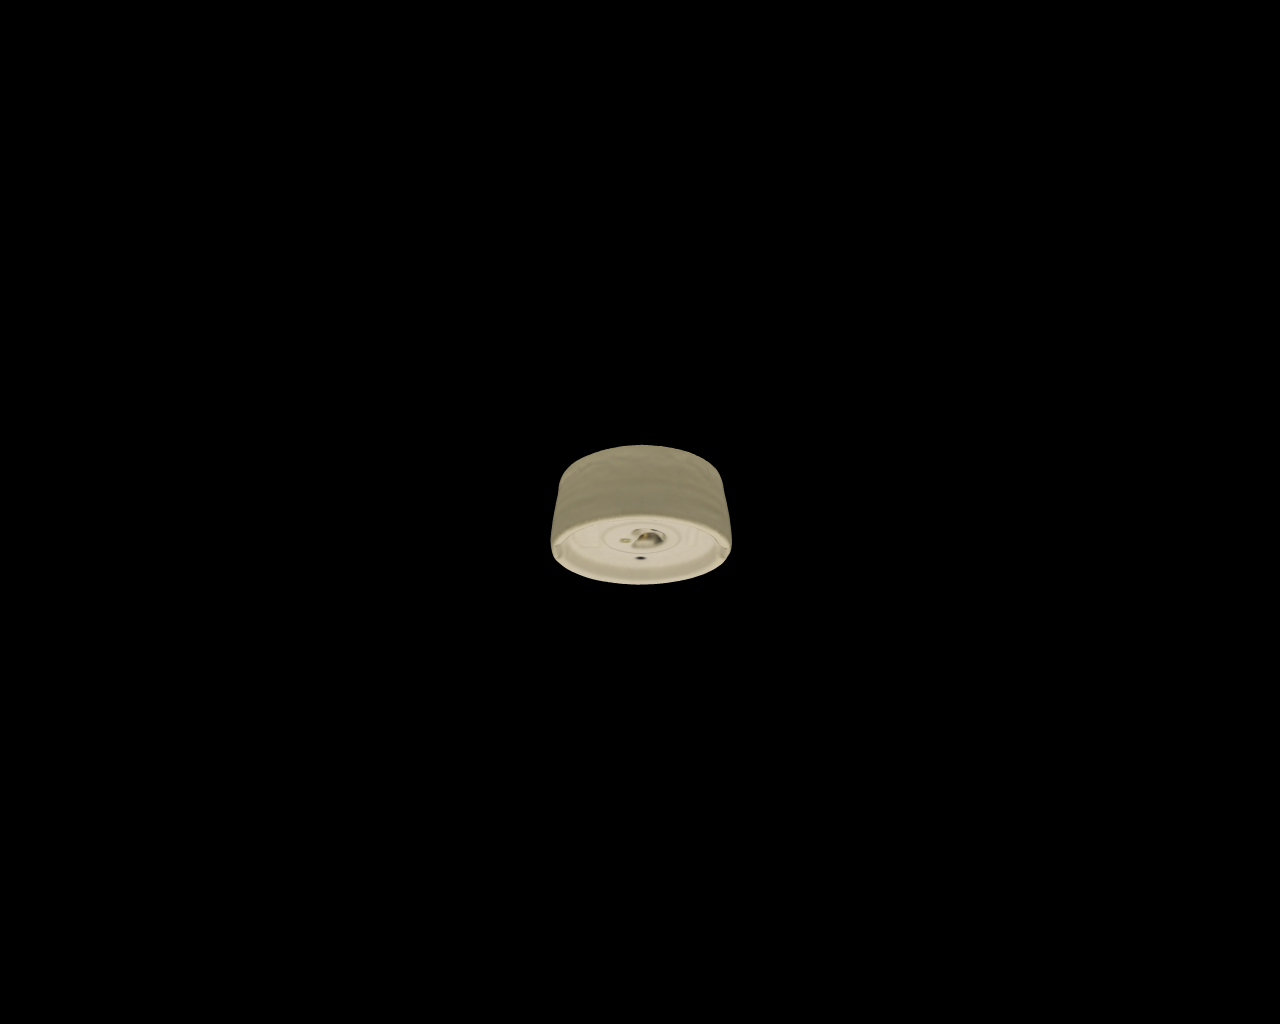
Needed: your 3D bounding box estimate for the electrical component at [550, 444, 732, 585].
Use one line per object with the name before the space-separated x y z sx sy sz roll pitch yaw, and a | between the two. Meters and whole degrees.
electrical component | 0.001 -0.003 0.650 0.108 0.060 0.108 0 -25 0
